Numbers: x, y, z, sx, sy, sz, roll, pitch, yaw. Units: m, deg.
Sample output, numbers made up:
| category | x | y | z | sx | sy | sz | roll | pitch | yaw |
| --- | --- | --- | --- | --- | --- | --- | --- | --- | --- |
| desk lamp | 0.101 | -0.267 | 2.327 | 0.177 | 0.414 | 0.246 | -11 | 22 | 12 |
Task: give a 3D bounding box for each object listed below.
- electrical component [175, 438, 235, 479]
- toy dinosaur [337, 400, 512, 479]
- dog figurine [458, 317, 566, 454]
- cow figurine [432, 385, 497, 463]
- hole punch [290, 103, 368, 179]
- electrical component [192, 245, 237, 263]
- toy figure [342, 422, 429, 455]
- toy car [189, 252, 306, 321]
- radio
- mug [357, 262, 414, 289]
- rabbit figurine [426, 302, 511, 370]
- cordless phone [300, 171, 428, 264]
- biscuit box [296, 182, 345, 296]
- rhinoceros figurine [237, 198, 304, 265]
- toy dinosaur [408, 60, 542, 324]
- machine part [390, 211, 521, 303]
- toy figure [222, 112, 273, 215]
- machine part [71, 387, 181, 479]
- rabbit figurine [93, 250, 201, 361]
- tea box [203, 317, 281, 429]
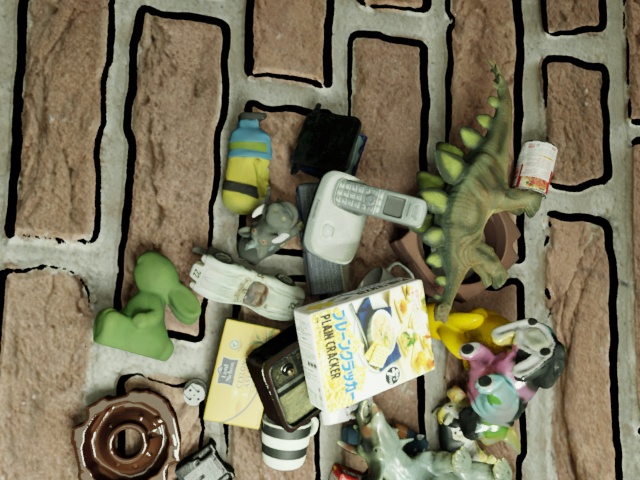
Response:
| category | x | y | z | sx | sy | sz | roll | pitch | yaw |
| --- | --- | --- | --- | --- | --- | --- | --- | --- | --- |
| electrical component | -0.210 | 0.399 | 0.902 | 0.119 | 0.048 | 0.075 | -32 | 90 | -12 |
| toy dinosaur | 0.201 | 0.405 | 0.882 | 0.404 | 0.192 | 0.131 | 35 | 59 | -25 |
| dog figurine | 0.310 | 0.249 | 0.873 | 0.192 | 0.109 | 0.219 | -24 | 125 | 0 |
| cow figurine | 0.249 | 0.354 | 0.974 | 0.098 | 0.068 | 0.167 | -22 | 89 | -6 |
| hole punch | 0.020 | -0.166 | 0.984 | 0.116 | 0.092 | 0.142 | 16 | 84 | 22 |
| electrical component | -0.188 | 0.048 | 0.951 | 0.094 | 0.021 | 0.063 | 25 | 82 | -7 |
| toy figure | 0.118 | 0.353 | 0.955 | 0.154 | 0.064 | 0.058 | 7 | 49 | -13 |
| toy car | -0.123 | 0.081 | 0.917 | 0.201 | 0.056 | 0.073 | 21 | 111 | -20 |
| radio | -0.002 | 0.198 | 0.902 | 0.229 | 0.073 | 0.131 | -30 | 106 | -28 |
| mug | 0.132 | 0.101 | 0.976 | 0.107 | 0.081 | 0.109 | 39 | 77 | -15 |
| rabbit figurine | 0.252 | 0.169 | 0.962 | 0.173 | 0.162 | 0.122 | 25 | 93 | 11 |
| cordless phone | 0.073 | -0.024 | 0.876 | 0.184 | 0.088 | 0.146 | 15 | 82 | 15 |
| biscuit box | -0.002 | -0.003 | 0.968 | 0.063 | 0.059 | 0.202 | -6 | 86 | -9 |
| rhinoceros figurine | -0.090 | -0.016 | 0.894 | 0.112 | 0.190 | 0.073 | -33 | 87 | -29 |
| toy dinosaur | 0.266 | -0.083 | 0.915 | 0.199 | 0.105 | 0.471 | 25 | 77 | -3 |
| machine part | 0.248 | -0.001 | 0.997 | 0.201 | 0.087 | 0.201 | -37 | 91 | -9 |
| toy figure | -0.128 | -0.134 | 0.950 | 0.089 | 0.082 | 0.180 | -1 | 92 | 9 |
| machine part | -0.315 | 0.332 | 0.887 | 0.179 | 0.056 | 0.179 | 1 | 83 | -10 |
| rabbit figurine | -0.276 | 0.104 | 0.885 | 0.159 | 0.121 | 0.170 | 18 | 74 | -12 |
| tea box | -0.134 | 0.224 | 0.920 | 0.098 | 0.068 | 0.169 | 12 | 84 | -9 |
